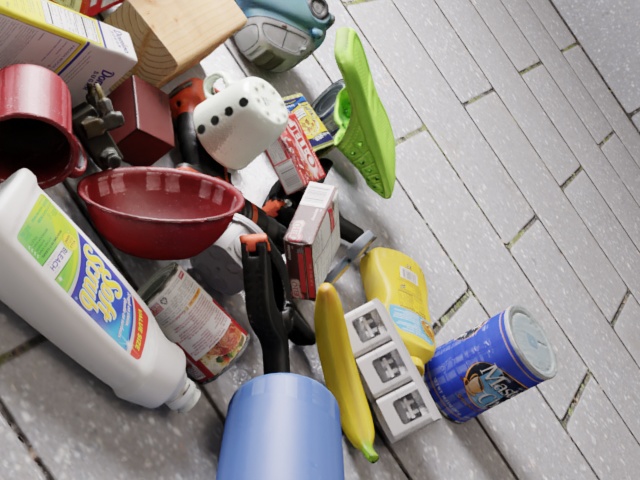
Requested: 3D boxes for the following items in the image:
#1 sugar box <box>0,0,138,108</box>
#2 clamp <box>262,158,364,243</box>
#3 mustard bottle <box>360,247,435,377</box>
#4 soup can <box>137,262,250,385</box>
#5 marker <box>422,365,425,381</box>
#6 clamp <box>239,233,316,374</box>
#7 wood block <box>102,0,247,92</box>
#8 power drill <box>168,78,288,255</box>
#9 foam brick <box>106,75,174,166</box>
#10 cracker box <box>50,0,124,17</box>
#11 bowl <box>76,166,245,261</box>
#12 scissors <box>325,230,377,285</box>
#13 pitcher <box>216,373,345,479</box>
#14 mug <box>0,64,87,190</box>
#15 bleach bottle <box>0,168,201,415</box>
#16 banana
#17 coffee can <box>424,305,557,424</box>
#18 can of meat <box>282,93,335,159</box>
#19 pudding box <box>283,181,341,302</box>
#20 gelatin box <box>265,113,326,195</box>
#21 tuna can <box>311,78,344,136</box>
[{"bbox_3d":[-0.274,-0.186,1.031,0.175,0.093,0.048,13,49,-52],"label":"sugar box"},{"bbox_3d":[-0.015,-0.054,1.338,0.171,0.039,0.120,6,54,-54],"label":"clamp"},{"bbox_3d":[0.100,0.104,1.329,0.096,0.058,0.191,30,38,-34],"label":"mustard bottle"},{"bbox_3d":[-0.125,0.079,1.010,0.102,0.069,0.068,46,30,-15],"label":"soup can"},{"bbox_3d":[0.127,0.145,1.368,0.020,0.020,0.121,44,31,-20],"label":"marker"},{"bbox_3d":[-0.045,0.088,1.070,0.164,0.036,0.210,-80,161,-48],"label":"clamp"},{"bbox_3d":[-0.176,-0.239,1.233,0.090,0.091,0.205,51,29,-9],"label":"wood block"},{"bbox_3d":[-0.108,-0.080,1.207,0.184,0.057,0.187,30,37,-43],"label":"power drill"},{"bbox_3d":[-0.193,-0.124,1.132,0.052,0.051,0.078,27,40,-43],"label":"foam brick"},{"bbox_3d":[-0.262,-0.325,1.148,0.164,0.072,0.213,28,31,6],"label":"cracker box"},{"bbox_3d":[-0.155,-0.022,1.032,0.162,0.055,0.162,7,20,-3],"label":"bowl"},{"bbox_3d":[0.039,0.024,1.345,0.016,0.096,0.201,43,-1,5],"label":"scissors"},{"bbox_3d":[-0.027,0.242,0.935,0.243,0.145,0.149,-89,170,-50],"label":"pitcher"},{"bbox_3d":[-0.259,-0.100,0.973,0.117,0.093,0.081,34,31,-39],"label":"mug"},{"bbox_3d":[-0.198,0.059,0.930,0.250,0.068,0.102,46,31,-21],"label":"bleach bottle"},{"bbox_3d":[0.028,0.145,1.165,0.037,0.070,0.198,-15,84,-25],"label":"banana"},{"bbox_3d":[0.215,0.159,1.359,0.102,0.140,0.103,36,35,-31],"label":"coffee can"},{"bbox_3d":[-0.034,-0.138,1.378,0.084,0.058,0.102,55,28,3],"label":"can of meat"},{"bbox_3d":[-0.008,0.001,1.232,0.113,0.039,0.090,-64,158,-46],"label":"pudding box"},{"bbox_3d":[-0.034,-0.105,1.278,0.089,0.030,0.073,64,24,-3],"label":"gelatin box"},{"bbox_3d":[0.020,-0.182,1.471,0.033,0.086,0.086,42,32,-21],"label":"tuna can"}]
